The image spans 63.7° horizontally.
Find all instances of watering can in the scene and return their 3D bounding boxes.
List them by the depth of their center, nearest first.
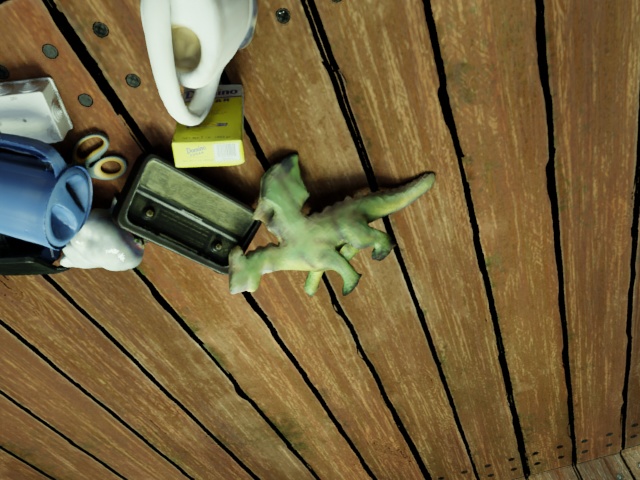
[{"bbox_3d":[-0.150,-0.311,0.609,0.104,0.230,0.339,9,130,7],"label":"watering can"}]

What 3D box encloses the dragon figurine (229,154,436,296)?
[{"bbox_3d":[0.003,-0.046,0.908,0.413,0.122,0.240,-47,109,-10],"label":"dragon figurine"}]

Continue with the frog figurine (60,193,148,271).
[{"bbox_3d":[-0.395,0.012,0.910,0.159,0.125,0.135,-29,149,1],"label":"frog figurine"}]
